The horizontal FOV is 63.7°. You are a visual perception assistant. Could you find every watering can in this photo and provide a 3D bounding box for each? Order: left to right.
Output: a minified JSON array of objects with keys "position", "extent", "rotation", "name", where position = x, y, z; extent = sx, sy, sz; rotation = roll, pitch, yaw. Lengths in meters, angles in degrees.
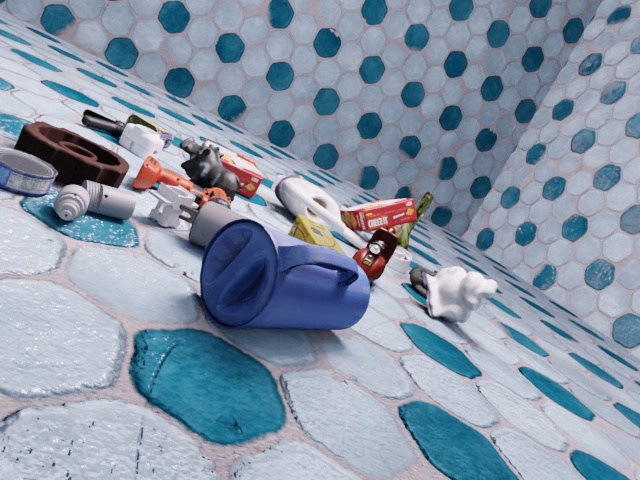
[{"position":[0.004,-0.072,1.438],"extent":[0.343,0.104,0.227],"rotation":[37,2,-39],"name":"watering can"}]

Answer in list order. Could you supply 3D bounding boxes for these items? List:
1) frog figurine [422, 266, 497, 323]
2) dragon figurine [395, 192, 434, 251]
[{"position":[0.328,0.119,1.181],"extent":[0.120,0.158,0.141],"rotation":[56,29,-35],"name":"frog figurine"},{"position":[0.281,-0.063,1.684],"extent":[0.123,0.241,0.411],"rotation":[35,10,11],"name":"dragon figurine"}]
